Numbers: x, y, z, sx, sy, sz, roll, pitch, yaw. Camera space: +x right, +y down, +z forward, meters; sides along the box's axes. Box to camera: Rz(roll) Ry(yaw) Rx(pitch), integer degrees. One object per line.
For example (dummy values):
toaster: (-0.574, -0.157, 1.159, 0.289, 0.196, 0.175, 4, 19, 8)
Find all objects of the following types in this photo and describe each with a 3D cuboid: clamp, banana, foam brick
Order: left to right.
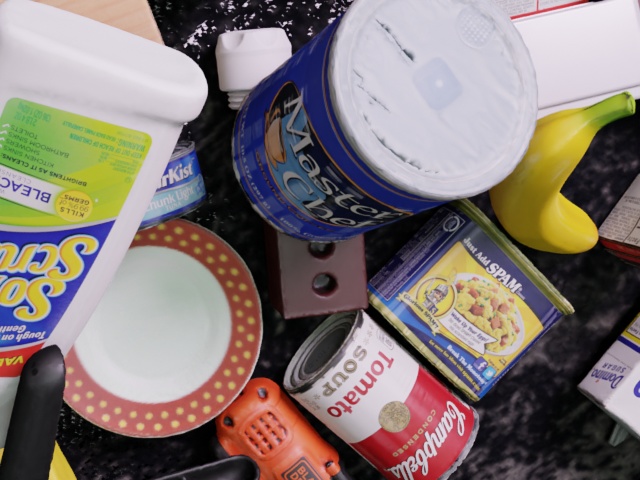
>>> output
clamp: (-0.154, 0.146, 0.554, 0.210, 0.036, 0.164, -36, 132, 5)
foam brick: (-0.004, 0.001, 0.625, 0.053, 0.051, 0.078, -7, 100, -11)
banana: (0.129, -0.025, 0.595, 0.070, 0.197, 0.037, -1, 72, 8)

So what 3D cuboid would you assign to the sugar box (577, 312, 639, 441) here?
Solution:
sugar box: (0.255, 0.057, 0.673, 0.093, 0.048, 0.176, 38, 89, -17)

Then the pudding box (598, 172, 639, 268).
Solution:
pudding box: (0.229, -0.030, 0.648, 0.039, 0.090, 0.113, 34, 90, -14)

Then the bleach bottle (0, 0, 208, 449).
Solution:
bleach bottle: (-0.145, 0.017, 0.520, 0.102, 0.068, 0.251, 17, 113, -19)

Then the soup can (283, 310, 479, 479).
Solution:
soup can: (0.036, 0.096, 0.641, 0.102, 0.068, 0.068, 42, 89, -14)

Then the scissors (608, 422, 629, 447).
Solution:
scissors: (0.260, 0.049, 0.705, 0.096, 0.016, 0.202, 13, 97, -13)

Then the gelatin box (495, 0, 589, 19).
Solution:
gelatin box: (0.118, -0.171, 0.618, 0.073, 0.030, 0.089, -15, 128, -9)

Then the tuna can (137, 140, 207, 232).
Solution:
tuna can: (-0.106, -0.027, 0.583, 0.086, 0.086, 0.034, -16, 103, -9)

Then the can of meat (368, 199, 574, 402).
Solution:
can of meat: (0.088, 0.036, 0.648, 0.084, 0.057, 0.102, -46, 105, 0)

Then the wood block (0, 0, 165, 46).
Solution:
wood block: (-0.186, -0.081, 0.556, 0.206, 0.090, 0.091, -22, 102, -7)

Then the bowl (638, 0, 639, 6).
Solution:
bowl: (0.236, -0.168, 0.645, 0.162, 0.055, 0.162, -2, 99, -11)

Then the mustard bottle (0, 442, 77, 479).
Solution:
mustard bottle: (-0.234, 0.170, 0.602, 0.191, 0.058, 0.096, -24, 113, -7)

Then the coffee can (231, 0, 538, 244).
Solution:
coffee can: (0.026, -0.058, 0.527, 0.102, 0.140, 0.103, 4, 80, -22)

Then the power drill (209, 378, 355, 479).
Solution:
power drill: (-0.047, 0.203, 0.648, 0.187, 0.057, 0.184, -39, 100, -6)
